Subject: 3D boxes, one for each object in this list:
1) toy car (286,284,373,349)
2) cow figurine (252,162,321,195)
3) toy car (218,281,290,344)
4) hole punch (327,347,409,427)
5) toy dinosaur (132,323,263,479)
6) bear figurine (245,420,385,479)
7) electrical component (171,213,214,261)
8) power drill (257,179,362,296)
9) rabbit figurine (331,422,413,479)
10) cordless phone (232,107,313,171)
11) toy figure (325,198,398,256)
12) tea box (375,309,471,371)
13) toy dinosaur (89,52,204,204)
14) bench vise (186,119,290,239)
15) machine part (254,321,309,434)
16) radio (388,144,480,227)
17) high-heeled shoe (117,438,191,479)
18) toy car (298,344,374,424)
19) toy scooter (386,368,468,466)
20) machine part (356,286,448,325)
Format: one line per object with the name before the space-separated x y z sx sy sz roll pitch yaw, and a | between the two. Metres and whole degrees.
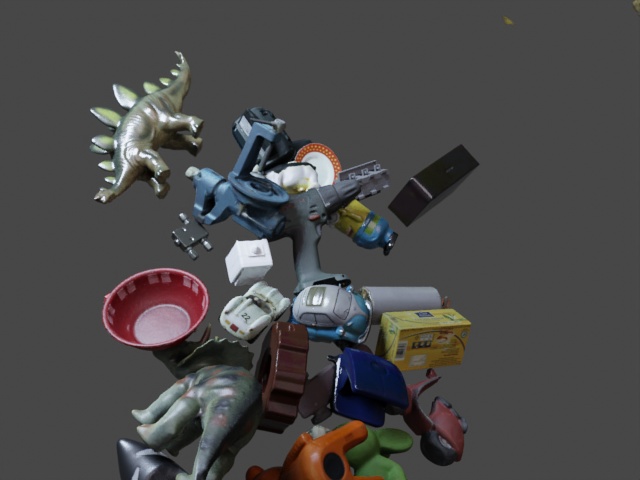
toy car | 0.011 0.126 0.976 0.162 0.102 0.109 3 51 19
cow figurine | -0.087 -0.125 1.127 0.167 0.068 0.098 -2 61 -10
toy car | -0.109 0.120 0.934 0.073 0.056 0.202 36 18 7
hole punch | 0.086 0.242 0.916 0.142 0.092 0.116 20 48 -15
toy dinosaur | -0.145 0.226 0.744 0.192 0.405 0.131 -43 111 -20
bear figurine | -0.017 0.360 0.793 0.132 0.196 0.120 2 54 -38
electrical component | -0.248 -0.007 1.017 0.063 0.021 0.094 -34 79 -37
power drill | -0.002 -0.003 1.055 0.232 0.086 0.207 -16 79 -3
rabbit figurine | 0.089 0.366 0.870 0.159 0.121 0.170 -21 77 -44
cordless phone | -0.093 -0.234 1.217 0.184 0.088 0.146 -19 69 -46
toy figure | 0.083 -0.038 1.163 0.180 0.082 0.089 29 39 0
tea box | 0.201 0.193 1.047 0.169 0.098 0.068 2 19 -26
toy dinosaur | -0.334 -0.233 1.073 0.198 0.105 0.471 25 47 -5
bench vise | -0.138 -0.123 1.000 0.224 0.240 0.129 36 24 23
machine part | -0.068 0.219 0.866 0.056 0.179 0.179 15 54 -14
radio | 0.270 -0.128 1.278 0.229 0.131 0.073 -33 77 -37
high-heeled shoe | -0.188 0.356 0.730 0.249 0.145 0.086 44 50 4
toy car | 0.025 0.249 0.963 0.202 0.053 0.089 -28 83 -41
toy scooter | 0.207 0.314 0.999 0.184 0.075 0.135 44 50 12
machine part | 0.159 0.133 1.089 0.243 0.079 0.079 3 58 -26
